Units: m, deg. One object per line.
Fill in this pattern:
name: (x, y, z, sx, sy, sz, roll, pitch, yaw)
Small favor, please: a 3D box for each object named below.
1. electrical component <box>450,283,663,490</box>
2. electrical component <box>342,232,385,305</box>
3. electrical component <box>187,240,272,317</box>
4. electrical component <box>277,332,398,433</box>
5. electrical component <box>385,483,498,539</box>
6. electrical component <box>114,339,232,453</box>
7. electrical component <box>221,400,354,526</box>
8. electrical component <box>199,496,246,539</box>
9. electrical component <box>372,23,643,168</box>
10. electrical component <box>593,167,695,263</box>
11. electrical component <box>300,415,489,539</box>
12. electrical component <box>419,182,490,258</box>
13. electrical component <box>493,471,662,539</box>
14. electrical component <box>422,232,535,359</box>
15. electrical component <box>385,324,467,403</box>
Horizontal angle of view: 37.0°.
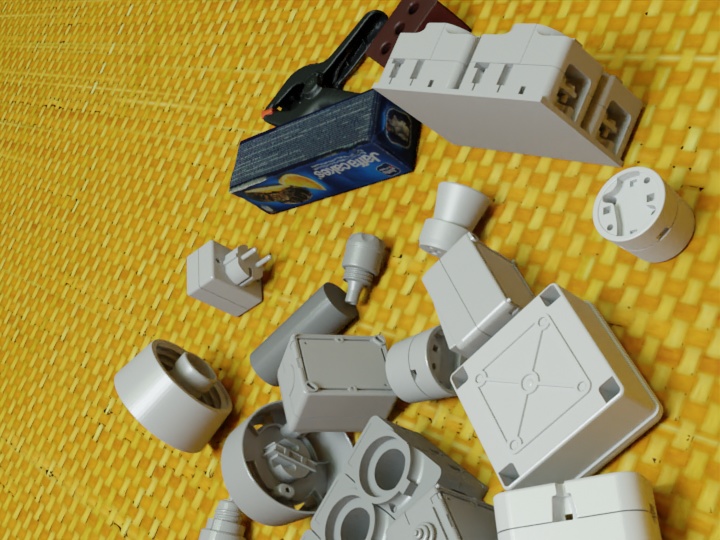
electrical component: (0.131, 0.085, 0.733, 0.108, 0.056, 0.108, -45, 42, 19)
electrical component: (0.000, 0.000, 0.943, 0.035, 0.035, 0.061, 1, 71, 48)
electrical component: (-0.120, 0.000, 1.048, 0.077, 0.066, 0.047, -32, 48, 31)
electrical component: (-0.013, 0.094, 0.868, 0.061, 0.096, 0.061, -107, 28, -41)
electrical component: (0.062, 0.190, 0.715, 0.061, 0.096, 0.061, -46, 41, 20)
electrical component: (-0.168, 0.111, 1.007, 0.060, 0.108, 0.108, -47, 41, 8)
electrical component: (-0.060, 0.156, 0.870, 0.064, 0.099, 0.099, -35, 46, 38)
electrical component: (-0.118, 0.229, 0.932, 0.040, 0.040, 0.078, -6, 64, 46)
electrical component: (0.115, -0.140, 0.844, 0.186, 0.105, 0.060, 17, 81, 50)
electrical component: (0.197, -0.036, 0.740, 0.055, 0.047, 0.055, -25, 51, 36)
electrical component: (0.012, 0.195, 0.794, 0.089, 0.062, 0.150, 33, 93, 51)
electrical component: (0.076, -0.038, 0.875, 0.045, 0.045, 0.055, 11, 77, 50)
electrical component: (0.136, 0.165, 0.667, 0.095, 0.054, 0.059, -15, 63, 22)
electrical component: (0.091, 0.023, 0.809, 0.061, 0.062, 0.096, -45, 42, 19)
electrical component: (0.053, 0.074, 0.828, 0.047, 0.055, 0.055, -22, 53, 43)
